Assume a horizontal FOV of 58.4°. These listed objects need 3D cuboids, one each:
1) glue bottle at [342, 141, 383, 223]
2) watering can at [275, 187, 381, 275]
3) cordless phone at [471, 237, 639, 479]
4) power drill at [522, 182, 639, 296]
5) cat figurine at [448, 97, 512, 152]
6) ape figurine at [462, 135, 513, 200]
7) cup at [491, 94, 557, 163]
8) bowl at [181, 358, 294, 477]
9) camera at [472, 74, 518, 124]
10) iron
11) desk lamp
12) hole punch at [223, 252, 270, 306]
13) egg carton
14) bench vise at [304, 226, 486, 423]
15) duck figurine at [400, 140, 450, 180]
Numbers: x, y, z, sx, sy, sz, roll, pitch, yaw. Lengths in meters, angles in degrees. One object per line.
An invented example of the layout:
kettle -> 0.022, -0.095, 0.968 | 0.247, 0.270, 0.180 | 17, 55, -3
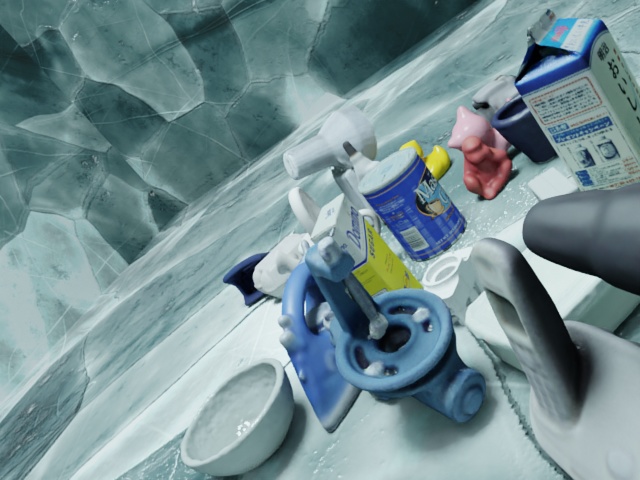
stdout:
glue bottle -> 0.096, -0.108, 1.026 | 0.078, 0.173, 0.037 | -20, 26, 47
watering can -> 0.008, 0.004, 0.893 | 0.173, 0.194, 0.100 | -41, 17, -4
cordless phone -> 0.169, 0.084, 0.373 | 0.094, 0.185, 0.147 | -42, 17, -7
power drill -> 0.234, 0.053, 0.277 | 0.076, 0.209, 0.229 | -48, 19, -24
cat figurine -> 0.270, -0.175, 0.925 | 0.127, 0.118, 0.067 | -36, 18, 13
ape figurine -> 0.247, -0.118, 0.876 | 0.077, 0.092, 0.076 | -33, 19, 21
cup -> 0.324, -0.172, 0.845 | 0.118, 0.095, 0.091 | -42, 17, -6
bowl -> -0.090, 0.235, 0.723 | 0.167, 0.075, 0.167 | -35, 18, 14
camera -> 0.297, -0.219, 1.009 | 0.137, 0.101, 0.143 | -37, 17, 9
iron -> -0.003, 0.107, 0.749 | 0.118, 0.142, 0.258 | -31, 19, 26
desk lamp -> 0.041, -0.125, 1.115 | 0.203, 0.214, 0.117 | -45, 18, -16
hole punch -> -0.143, 0.070, 1.218 | 0.108, 0.091, 0.101 | -35, 18, 14
egg carton -> -0.064, 0.049, 1.142 | 0.150, 0.069, 0.107 | -46, 18, -18
bench vise -> 0.037, 0.089, 0.577 | 0.206, 0.220, 0.122 | -18, 28, 50
duck figurine -> 0.189, -0.151, 1.089 | 0.104, 0.086, 0.077 | -41, 17, -5
